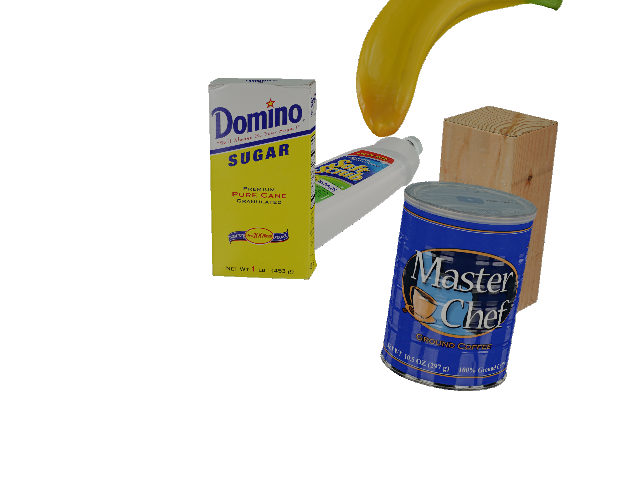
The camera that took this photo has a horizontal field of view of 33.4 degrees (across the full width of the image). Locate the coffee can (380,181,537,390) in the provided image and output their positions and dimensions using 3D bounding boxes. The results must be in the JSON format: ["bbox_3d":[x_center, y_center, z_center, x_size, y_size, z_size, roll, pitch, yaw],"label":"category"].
[{"bbox_3d":[0.107,0.033,0.841,0.103,0.140,0.103,7,16,-2],"label":"coffee can"}]

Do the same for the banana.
[{"bbox_3d":[0.071,-0.128,0.634,0.070,0.037,0.197,33,52,23],"label":"banana"}]

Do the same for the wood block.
[{"bbox_3d":[0.184,-0.029,1.143,0.090,0.206,0.090,20,27,38],"label":"wood block"}]

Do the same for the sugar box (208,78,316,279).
[{"bbox_3d":[-0.051,-0.056,0.957,0.093,0.176,0.048,1,16,7],"label":"sugar box"}]

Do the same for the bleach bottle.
[{"bbox_3d":[0.036,-0.074,1.348,0.103,0.068,0.250,25,43,34],"label":"bleach bottle"}]
